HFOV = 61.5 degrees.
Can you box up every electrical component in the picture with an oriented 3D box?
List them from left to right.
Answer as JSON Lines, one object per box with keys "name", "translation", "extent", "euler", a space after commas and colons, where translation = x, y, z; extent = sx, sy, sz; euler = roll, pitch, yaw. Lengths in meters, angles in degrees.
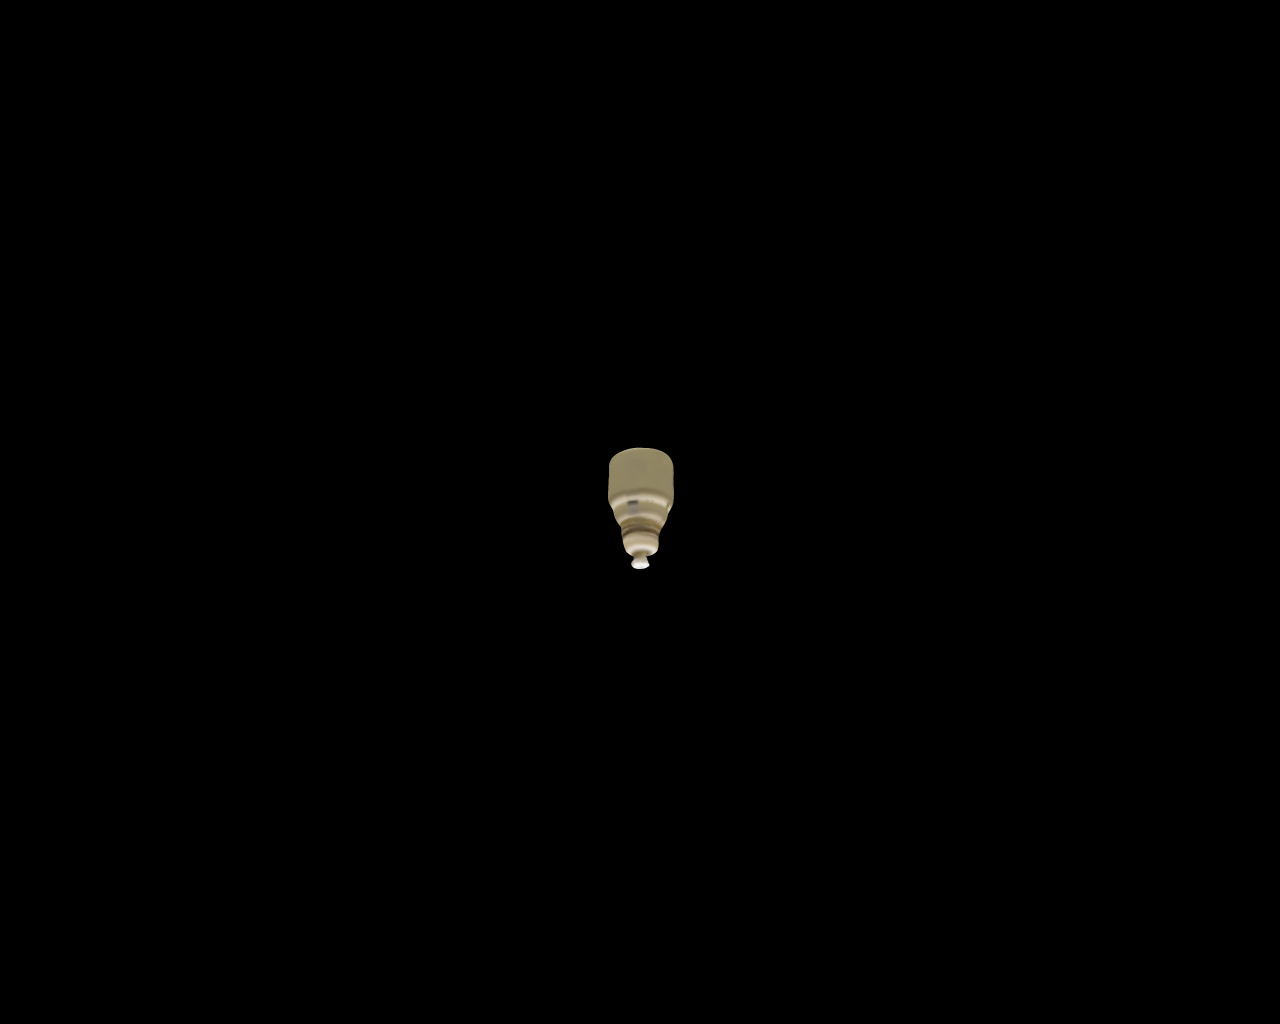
{"name": "electrical component", "translation": [0.001, -0.003, 0.650], "extent": [0.040, 0.078, 0.040], "euler": [0, -23, 0]}
